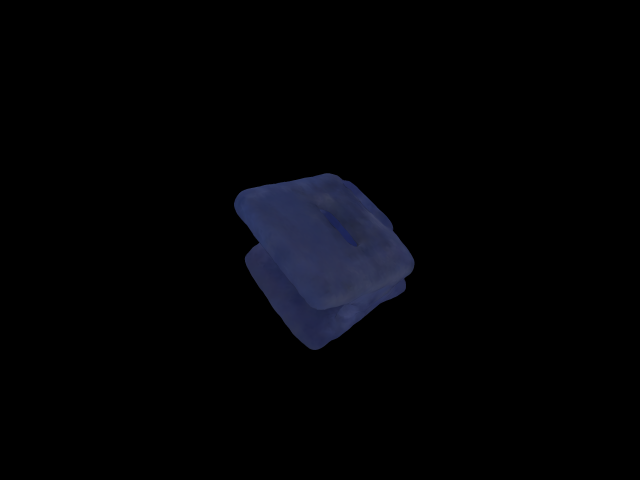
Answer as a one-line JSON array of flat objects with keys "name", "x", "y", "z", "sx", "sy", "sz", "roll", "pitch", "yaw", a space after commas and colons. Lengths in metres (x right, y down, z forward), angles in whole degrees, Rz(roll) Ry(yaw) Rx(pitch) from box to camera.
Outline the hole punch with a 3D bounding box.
[{"name": "hole punch", "x": 0.004, "y": 0.001, "z": 0.400, "sx": 0.101, "sy": 0.091, "sz": 0.108, "roll": -32, "pitch": 64, "yaw": -18}]
